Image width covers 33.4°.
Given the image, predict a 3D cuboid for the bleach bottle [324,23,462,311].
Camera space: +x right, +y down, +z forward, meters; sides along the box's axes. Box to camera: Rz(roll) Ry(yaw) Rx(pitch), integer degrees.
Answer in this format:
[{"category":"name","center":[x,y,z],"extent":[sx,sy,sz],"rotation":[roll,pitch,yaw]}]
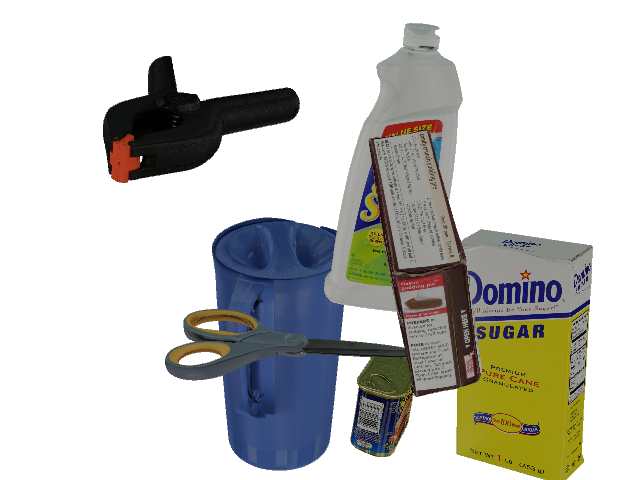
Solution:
[{"category":"bleach bottle","center":[0.066,-0.065,0.943],"extent":[0.102,0.251,0.068],"rotation":[7,19,3]}]

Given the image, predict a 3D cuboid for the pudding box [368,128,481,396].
[{"category":"pudding box","center":[0.053,0.010,0.561],"extent":[0.039,0.090,0.113],"rotation":[-12,40,2]}]

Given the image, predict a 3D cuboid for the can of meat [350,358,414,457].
[{"category":"can of meat","center":[0.073,0.185,1.214],"extent":[0.057,0.084,0.102],"rotation":[15,24,15]}]

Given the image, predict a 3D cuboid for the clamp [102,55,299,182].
[{"category":"clamp","center":[-0.104,-0.089,0.745],"extent":[0.120,0.039,0.171],"rotation":[16,28,26]}]

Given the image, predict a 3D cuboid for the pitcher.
[{"category":"pitcher","center":[-0.045,0.112,1.068],"extent":[0.149,0.243,0.145],"rotation":[-11,29,-23]}]

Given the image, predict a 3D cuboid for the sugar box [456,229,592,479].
[{"category":"sugar box","center":[0.150,0.086,0.801],"extent":[0.093,0.176,0.048],"rotation":[9,22,34]}]

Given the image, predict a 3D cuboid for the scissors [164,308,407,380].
[{"category":"scissors","center":[-0.037,0.090,0.829],"extent":[0.202,0.016,0.096],"rotation":[11,34,34]}]
